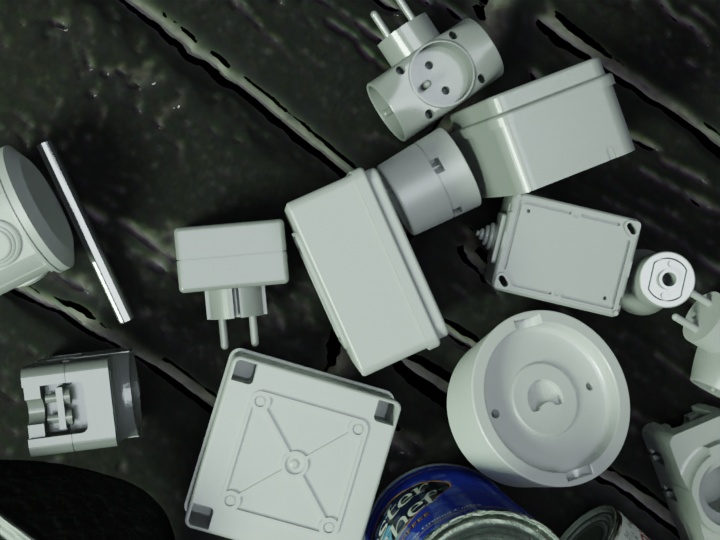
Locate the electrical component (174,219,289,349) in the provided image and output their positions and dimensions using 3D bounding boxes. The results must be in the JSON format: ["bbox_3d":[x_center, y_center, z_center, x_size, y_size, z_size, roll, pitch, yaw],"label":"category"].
[{"bbox_3d":[-0.077,0.010,0.663,0.066,0.047,0.076,-5,91,-7],"label":"electrical component"}]

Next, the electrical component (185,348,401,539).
[{"bbox_3d":[-0.042,0.115,0.663,0.109,0.056,0.108,17,88,-7],"label":"electrical component"}]

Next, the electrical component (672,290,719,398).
[{"bbox_3d":[0.239,0.040,0.702,0.079,0.043,0.077,29,86,-14],"label":"electrical component"}]

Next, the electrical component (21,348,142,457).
[{"bbox_3d":[-0.160,0.075,0.632,0.056,0.089,0.050,-6,91,-7],"label":"electrical component"}]

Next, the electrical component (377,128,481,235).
[{"bbox_3d":[0.042,-0.054,0.676,0.047,0.055,0.055,-28,93,-3],"label":"electrical component"}]

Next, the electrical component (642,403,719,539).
[{"bbox_3d":[0.229,0.138,0.697,0.050,0.056,0.089,-21,93,-7],"label":"electrical component"}]

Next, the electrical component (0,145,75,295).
[{"bbox_3d":[-0.207,-0.028,0.632,0.051,0.080,0.080,-26,93,-1],"label":"electrical component"}]

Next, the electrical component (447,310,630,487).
[{"bbox_3d":[0.106,0.085,0.675,0.108,0.060,0.108,6,71,-19],"label":"electrical component"}]

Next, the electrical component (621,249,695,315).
[{"bbox_3d":[0.188,0.007,0.685,0.044,0.065,0.044,0,88,0],"label":"electrical component"}]

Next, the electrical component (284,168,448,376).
[{"bbox_3d":[0.000,0.000,0.643,0.056,0.109,0.108,-24,93,-4],"label":"electrical component"}]

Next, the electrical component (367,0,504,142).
[{"bbox_3d":[0.038,-0.135,0.679,0.077,0.044,0.079,-35,94,-6],"label":"electrical component"}]

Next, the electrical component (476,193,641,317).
[{"bbox_3d":[0.120,-0.013,0.683,0.096,0.061,0.061,13,94,-1],"label":"electrical component"}]

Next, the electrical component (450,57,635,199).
[{"bbox_3d":[0.106,-0.084,0.654,0.078,0.113,0.057,-21,95,-7],"label":"electrical component"}]
